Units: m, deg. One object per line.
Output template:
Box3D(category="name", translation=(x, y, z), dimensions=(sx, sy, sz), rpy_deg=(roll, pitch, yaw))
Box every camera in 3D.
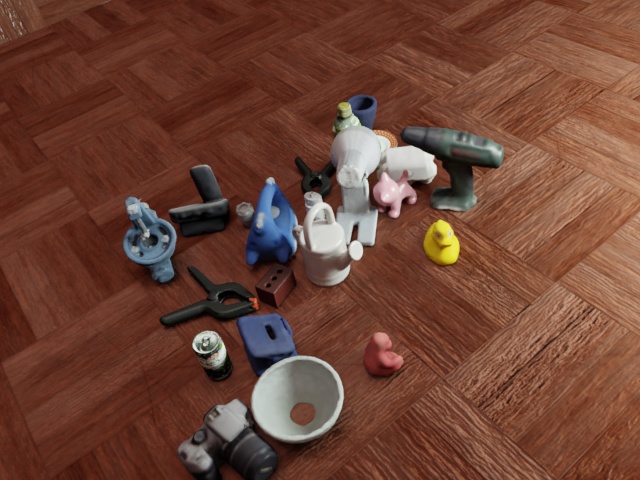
Box3D(category="camera", translation=(-0.151, 0.360, 0.981), dimensions=(0.136, 0.101, 0.143), rpy_deg=(30, 58, 33))

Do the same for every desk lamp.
Box3D(category="desk lamp", translation=(0.082, -0.129, 1.326), dimensions=(0.117, 0.203, 0.214), rpy_deg=(-1, -43, 11))

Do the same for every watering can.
Box3D(category="watering can", translation=(0.012, 0.003, 1.227), dimensions=(0.172, 0.101, 0.194), rpy_deg=(5, -42, 15))

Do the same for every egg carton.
Box3D(category="egg carton", translation=(0.218, -0.186, 1.456), dimensions=(0.150, 0.107, 0.069), rpy_deg=(-6, -44, 5))

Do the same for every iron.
Box3D(category="iron", translation=(-0.119, -0.065, 1.354), dimensions=(0.118, 0.258, 0.142), rpy_deg=(-4, -44, 7))

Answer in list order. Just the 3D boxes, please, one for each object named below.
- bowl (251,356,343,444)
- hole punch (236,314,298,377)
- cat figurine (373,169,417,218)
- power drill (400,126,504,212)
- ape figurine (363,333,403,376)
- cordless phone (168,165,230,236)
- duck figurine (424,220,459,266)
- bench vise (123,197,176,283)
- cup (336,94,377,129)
Box3D(category="bowl", translation=(-0.036, 0.299, 1.036), dimensions=(0.167, 0.167, 0.075), rpy_deg=(0, -43, 11))
Box3D(category="hole punch", translation=(-0.105, 0.195, 1.137), dimensions=(0.101, 0.091, 0.108), rpy_deg=(-23, 47, -11))
Box3D(category="cat figurine", translation=(0.172, -0.118, 1.366), dimensions=(0.067, 0.118, 0.128), rpy_deg=(30, 58, 33))
Box3D(category="power drill", translation=(0.301, -0.167, 1.325), dimensions=(0.229, 0.075, 0.209), rpy_deg=(5, -42, 16))
Box3D(category="ape figurine", translation=(0.115, 0.210, 1.081), dimensions=(0.076, 0.092, 0.077), rpy_deg=(-21, 46, -10))
Box3D(category="cordless phone", translation=(-0.307, -0.107, 1.399), dimensions=(0.147, 0.094, 0.185), rpy_deg=(-13, -44, -2))
Box3D(category="duck figurine", translation=(0.268, -0.007, 1.264), dimensions=(0.077, 0.104, 0.086), rpy_deg=(-11, -44, 0))
Box3D(category="bench vise", translation=(-0.415, -0.028, 1.320), dimensions=(0.122, 0.220, 0.206), rpy_deg=(-34, 50, -21))
Box3D(category="cup", translation=(0.106, -0.342, 1.610), dimensions=(0.118, 0.095, 0.091), rpy_deg=(-20, 46, -8))
